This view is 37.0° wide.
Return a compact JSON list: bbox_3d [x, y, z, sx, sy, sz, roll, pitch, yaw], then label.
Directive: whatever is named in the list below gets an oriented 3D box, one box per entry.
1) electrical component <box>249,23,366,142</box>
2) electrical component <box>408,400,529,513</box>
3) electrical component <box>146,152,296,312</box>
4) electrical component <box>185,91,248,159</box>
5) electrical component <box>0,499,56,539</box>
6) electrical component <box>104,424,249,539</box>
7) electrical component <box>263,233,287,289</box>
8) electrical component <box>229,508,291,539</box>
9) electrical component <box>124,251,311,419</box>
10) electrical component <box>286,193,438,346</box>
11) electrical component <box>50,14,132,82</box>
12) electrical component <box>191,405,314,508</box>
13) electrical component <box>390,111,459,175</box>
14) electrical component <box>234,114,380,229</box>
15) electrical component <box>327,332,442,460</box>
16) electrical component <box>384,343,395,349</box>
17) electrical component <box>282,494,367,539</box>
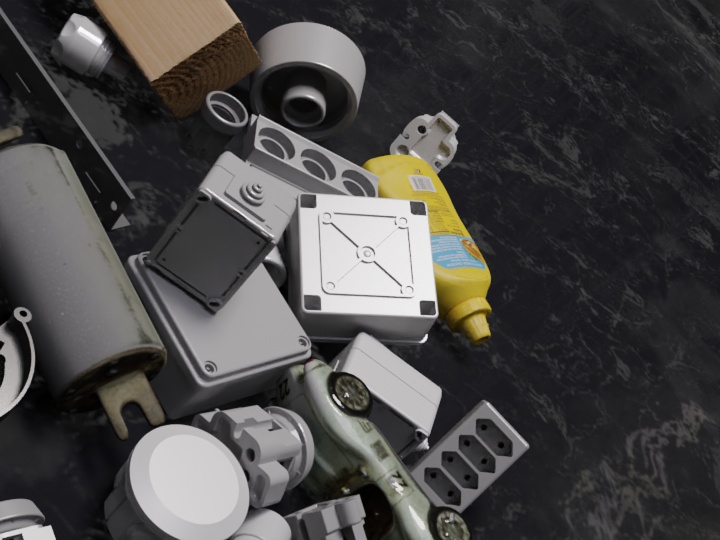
[{"bbox_3d":[-0.050,-0.164,0.982,0.108,0.108,0.060,24,47,-24],"label":"electrical component"},{"bbox_3d":[0.082,0.145,0.832,0.047,0.083,0.075,47,-2,5],"label":"electrical component"},{"bbox_3d":[-0.088,-0.032,0.722,0.062,0.096,0.061,36,37,-11],"label":"electrical component"},{"bbox_3d":[-0.124,-0.123,0.919,0.040,0.046,0.040,25,40,-23],"label":"electrical component"},{"bbox_3d":[-0.190,0.159,0.571,0.078,0.058,0.057,-4,60,-45],"label":"electrical component"},{"bbox_3d":[-0.114,0.141,0.665,0.080,0.051,0.080,25,40,-23],"label":"electrical component"},{"bbox_3d":[-0.082,-0.015,0.853,0.045,0.045,0.055,20,42,-28],"label":"electrical component"},{"bbox_3d":[-0.069,0.181,0.676,0.044,0.044,0.065,40,32,-4],"label":"electrical component"},{"bbox_3d":[-0.108,0.038,0.767,0.109,0.056,0.108,-12,63,-48],"label":"electrical component"},{"bbox_3d":[0.000,0.000,0.843,0.109,0.056,0.108,3,61,-12],"label":"electrical component"},{"bbox_3d":[-0.220,-0.179,0.888,0.062,0.043,0.043,31,38,-19],"label":"electrical component"},{"bbox_3d":[-0.068,0.122,0.717,0.078,0.058,0.057,34,22,33],"label":"electrical component"},{"bbox_3d":[0.066,-0.124,1.079,0.058,0.078,0.057,42,18,-1],"label":"electrical component"},{"bbox_3d":[-0.051,-0.072,0.923,0.121,0.063,0.078,25,40,-23],"label":"electrical component"},{"bbox_3d":[0.016,0.102,0.815,0.096,0.061,0.061,37,37,-9],"label":"electrical component"},{"bbox_3d":[0.010,0.037,0.889,0.062,0.043,0.043,46,36,2],"label":"electrical component"},{"bbox_3d":[-0.019,0.182,0.707,0.048,0.066,0.055,-11,81,-47],"label":"electrical component"}]
